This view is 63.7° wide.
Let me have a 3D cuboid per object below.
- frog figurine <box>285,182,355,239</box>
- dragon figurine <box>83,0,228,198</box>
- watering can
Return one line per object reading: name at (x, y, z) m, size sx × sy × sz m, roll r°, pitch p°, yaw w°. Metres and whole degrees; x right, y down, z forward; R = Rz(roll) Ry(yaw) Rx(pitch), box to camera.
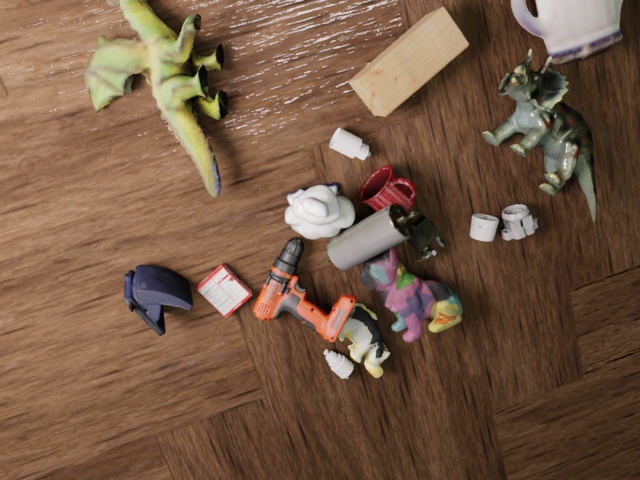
frog figurine at (0.003, -0.050, 0.993) m, size 0.137 × 0.161 × 0.121 m, roll 6°, pitch 104°, yaw -12°
dragon figurine at (-0.303, -0.278, 0.936) m, size 0.243 × 0.123 × 0.406 m, roll 2°, pitch 101°, yaw 7°
watering can at (0.548, -0.484, 1.023) m, size 0.348 × 0.105 × 0.221 m, roll -21°, pitch 107°, yaw -4°
